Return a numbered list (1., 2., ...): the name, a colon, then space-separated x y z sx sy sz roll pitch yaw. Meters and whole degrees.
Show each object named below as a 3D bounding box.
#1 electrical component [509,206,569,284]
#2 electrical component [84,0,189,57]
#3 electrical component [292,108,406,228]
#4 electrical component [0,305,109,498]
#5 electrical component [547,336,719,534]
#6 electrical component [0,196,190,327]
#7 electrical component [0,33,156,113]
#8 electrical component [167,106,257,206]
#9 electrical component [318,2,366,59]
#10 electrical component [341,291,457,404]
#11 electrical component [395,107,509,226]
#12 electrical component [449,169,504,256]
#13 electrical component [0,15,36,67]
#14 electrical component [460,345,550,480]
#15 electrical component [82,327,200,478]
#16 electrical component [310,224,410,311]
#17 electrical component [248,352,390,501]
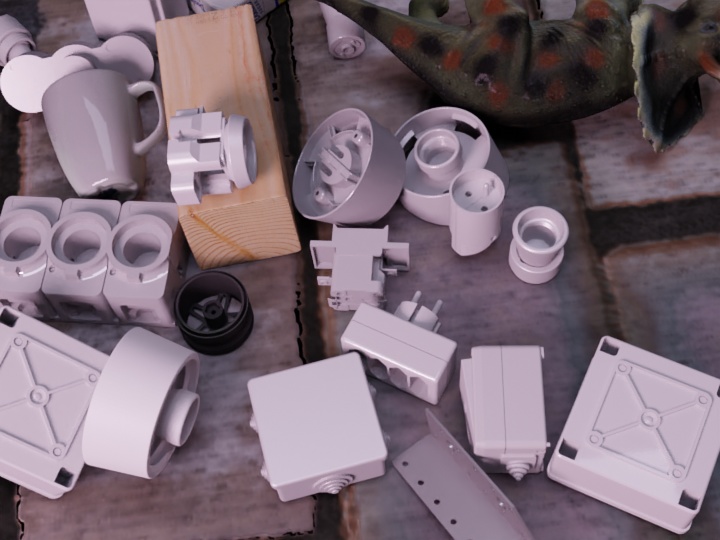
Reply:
1. electrical component: 0.145 -0.019 0.878 0.045 0.055 0.045 -1 61 3
2. electrical component: -0.212 -0.260 1.000 0.078 0.113 0.057 15 60 12
3. electrical component: -0.012 -0.084 0.900 0.099 0.064 0.099 -12 70 36
4. electrical component: -0.248 0.100 0.808 0.109 0.056 0.108 30 62 -18
5. electrical component: 0.209 0.120 0.795 0.109 0.056 0.108 22 64 15
6. electrical component: -0.224 -0.009 0.890 0.150 0.061 0.089 3 61 5
7. electrical component: -0.255 -0.177 0.972 0.138 0.052 0.073 -12 18 -4
8. electrical component: -0.112 -0.089 0.827 0.057 0.058 0.078 -5 60 6
9. electrical component: -0.015 -0.233 1.016 0.044 0.044 0.065 -7 65 -1
10. electrical component: 0.039 0.050 0.850 0.083 0.047 0.075 23 64 15
11. electrical component: 0.074 -0.090 0.930 0.099 0.064 0.099 -8 62 15
12. electrical component: 0.095 -0.042 0.879 0.043 0.081 0.043 -2 61 4
13. electrical component: -0.329 -0.211 1.020 0.043 0.043 0.062 -41 67 -18
14. electrical component: 0.107 0.110 0.804 0.061 0.061 0.096 -1 61 3
15. electrical component: -0.155 0.103 0.801 0.060 0.108 0.108 18 63 6
16. electrical component: 0.000 0.000 0.884 0.081 0.042 0.063 1 65 5
17. electrical component: -0.031 0.120 0.814 0.100 0.048 0.099 -14 61 -5
